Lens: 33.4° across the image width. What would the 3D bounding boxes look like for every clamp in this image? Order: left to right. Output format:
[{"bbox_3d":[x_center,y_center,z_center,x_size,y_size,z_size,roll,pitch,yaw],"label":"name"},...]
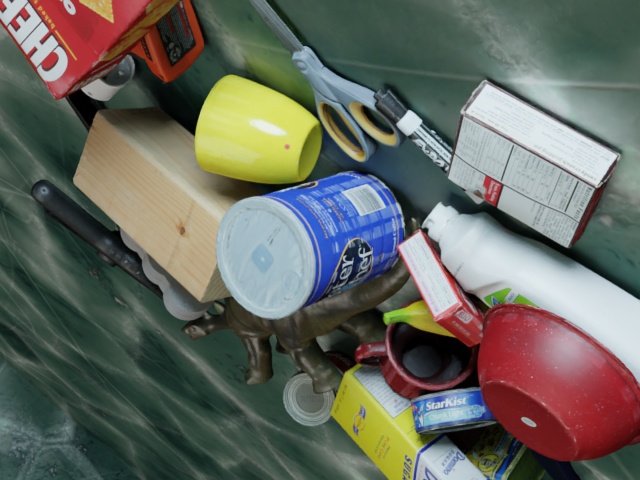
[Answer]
[{"bbox_3d":[-0.239,0.007,1.213,0.210,0.036,0.165,39,171,-11],"label":"clamp"},{"bbox_3d":[-0.226,-0.102,1.217,0.120,0.039,0.171,36,159,21],"label":"clamp"}]

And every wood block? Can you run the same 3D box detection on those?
[{"bbox_3d":[-0.140,-0.040,1.058,0.206,0.090,0.091,40,120,26],"label":"wood block"}]

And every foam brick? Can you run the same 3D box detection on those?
[{"bbox_3d":[0.148,0.175,1.120,0.051,0.078,0.053,48,154,-15],"label":"foam brick"}]

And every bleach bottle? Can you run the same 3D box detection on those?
[{"bbox_3d":[0.192,0.050,0.866,0.251,0.068,0.103,38,153,10],"label":"bleach bottle"}]

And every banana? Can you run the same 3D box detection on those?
[{"bbox_3d":[0.159,0.088,0.971,0.198,0.069,0.037,13,126,27],"label":"banana"}]

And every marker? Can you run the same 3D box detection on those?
[{"bbox_3d":[0.088,-0.076,0.845,0.121,0.020,0.020,42,156,-7],"label":"marker"}]

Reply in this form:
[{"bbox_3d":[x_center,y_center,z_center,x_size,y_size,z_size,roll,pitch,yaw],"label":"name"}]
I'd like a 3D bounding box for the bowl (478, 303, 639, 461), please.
[{"bbox_3d":[0.183,0.127,0.860,0.162,0.055,0.162,36,156,19],"label":"bowl"}]

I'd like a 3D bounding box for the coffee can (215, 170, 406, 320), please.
[{"bbox_3d":[-0.006,0.001,0.923,0.103,0.140,0.103,11,109,35],"label":"coffee can"}]

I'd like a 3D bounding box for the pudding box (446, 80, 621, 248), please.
[{"bbox_3d":[0.151,-0.053,0.774,0.113,0.039,0.090,30,154,14],"label":"pudding box"}]

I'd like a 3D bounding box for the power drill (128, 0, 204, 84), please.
[{"bbox_3d":[-0.199,-0.225,0.951,0.188,0.057,0.184,24,150,33],"label":"power drill"}]

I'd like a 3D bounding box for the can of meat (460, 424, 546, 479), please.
[{"bbox_3d":[0.190,0.229,1.127,0.084,0.102,0.057,7,139,47],"label":"can of meat"}]

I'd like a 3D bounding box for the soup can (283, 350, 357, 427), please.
[{"bbox_3d":[0.003,0.177,1.275,0.068,0.068,0.102,34,-162,11],"label":"soup can"}]

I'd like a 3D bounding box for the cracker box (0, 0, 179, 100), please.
[{"bbox_3d":[-0.191,-0.227,0.828,0.214,0.072,0.164,-28,99,50],"label":"cracker box"}]

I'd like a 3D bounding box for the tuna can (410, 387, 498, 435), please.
[{"bbox_3d":[0.132,0.166,1.035,0.086,0.034,0.086,-7,165,-2],"label":"tuna can"}]

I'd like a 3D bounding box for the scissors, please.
[{"bbox_3d":[0.005,-0.139,0.858,0.096,0.016,0.201,10,142,45],"label":"scissors"}]

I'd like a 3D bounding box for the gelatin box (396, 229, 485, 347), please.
[{"bbox_3d":[0.110,0.043,0.932,0.073,0.030,0.089,38,-160,-50],"label":"gelatin box"}]

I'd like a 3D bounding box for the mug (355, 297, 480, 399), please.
[{"bbox_3d":[0.093,0.113,1.060,0.117,0.093,0.081,-4,160,-8],"label":"mug"}]

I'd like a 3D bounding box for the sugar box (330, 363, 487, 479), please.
[{"bbox_3d":[0.088,0.213,1.107,0.176,0.048,0.093,48,149,24],"label":"sugar box"}]
